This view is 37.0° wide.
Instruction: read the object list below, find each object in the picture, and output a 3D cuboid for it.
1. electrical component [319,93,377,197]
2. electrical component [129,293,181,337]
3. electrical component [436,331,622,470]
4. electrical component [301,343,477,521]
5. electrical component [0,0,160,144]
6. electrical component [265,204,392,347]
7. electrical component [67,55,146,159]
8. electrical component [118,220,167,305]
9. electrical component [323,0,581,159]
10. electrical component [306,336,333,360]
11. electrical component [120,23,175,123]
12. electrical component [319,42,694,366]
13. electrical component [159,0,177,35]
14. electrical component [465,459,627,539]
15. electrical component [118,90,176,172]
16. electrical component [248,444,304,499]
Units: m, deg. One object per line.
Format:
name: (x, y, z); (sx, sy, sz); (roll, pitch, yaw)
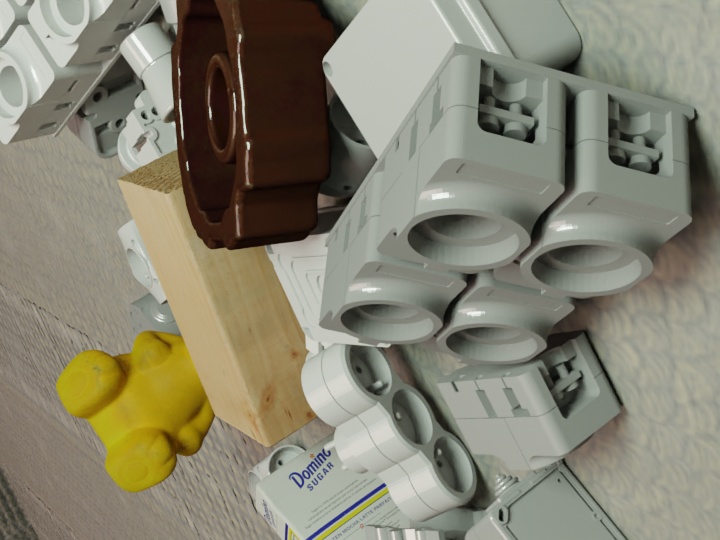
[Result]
electrical component: (-0.007, -0.069, 0.629); (0.043, 0.043, 0.081); (54, 152, 11)
electrical component: (-0.183, 0.054, 1.034); (0.080, 0.051, 0.080); (40, 147, 33)
electrical component: (0.093, 0.073, 0.593); (0.055, 0.050, 0.089); (63, 153, -5)
electrical component: (0.008, 0.112, 0.721); (0.074, 0.052, 0.138); (-33, 103, 32)
electrical component: (-0.232, -0.188, 0.790); (0.186, 0.060, 0.105); (-39, 82, 38)
electrical component: (0.000, 0.000, 0.670); (0.113, 0.057, 0.078); (-2, 115, 60)
electrical component: (-0.216, -0.149, 0.887); (0.059, 0.054, 0.095); (40, 147, 33)
electrical component: (-0.189, -0.007, 0.992); (0.077, 0.044, 0.079); (59, 153, 1)
electrical component: (0.038, -0.101, 0.507); (0.078, 0.057, 0.113); (58, 153, 2)
electrical component: (-0.015, 0.051, 0.759); (0.066, 0.048, 0.055); (33, 135, 41)
electrical component: (-0.142, -0.144, 0.774); (0.065, 0.044, 0.044); (54, 152, 2)
electrical component: (0.056, -0.014, 0.495); (0.186, 0.105, 0.060); (127, 152, -61)
electrical component: (-0.107, -0.168, 0.701); (0.040, 0.040, 0.078); (19, 133, 51)
electrical component: (0.110, 0.164, 0.643); (0.096, 0.062, 0.061); (51, 152, 16)
electrical component: (-0.165, -0.103, 0.858); (0.066, 0.048, 0.055); (59, 145, 0)
electrical component: (-0.064, 0.206, 0.994); (0.079, 0.044, 0.077); (55, 152, 8)
